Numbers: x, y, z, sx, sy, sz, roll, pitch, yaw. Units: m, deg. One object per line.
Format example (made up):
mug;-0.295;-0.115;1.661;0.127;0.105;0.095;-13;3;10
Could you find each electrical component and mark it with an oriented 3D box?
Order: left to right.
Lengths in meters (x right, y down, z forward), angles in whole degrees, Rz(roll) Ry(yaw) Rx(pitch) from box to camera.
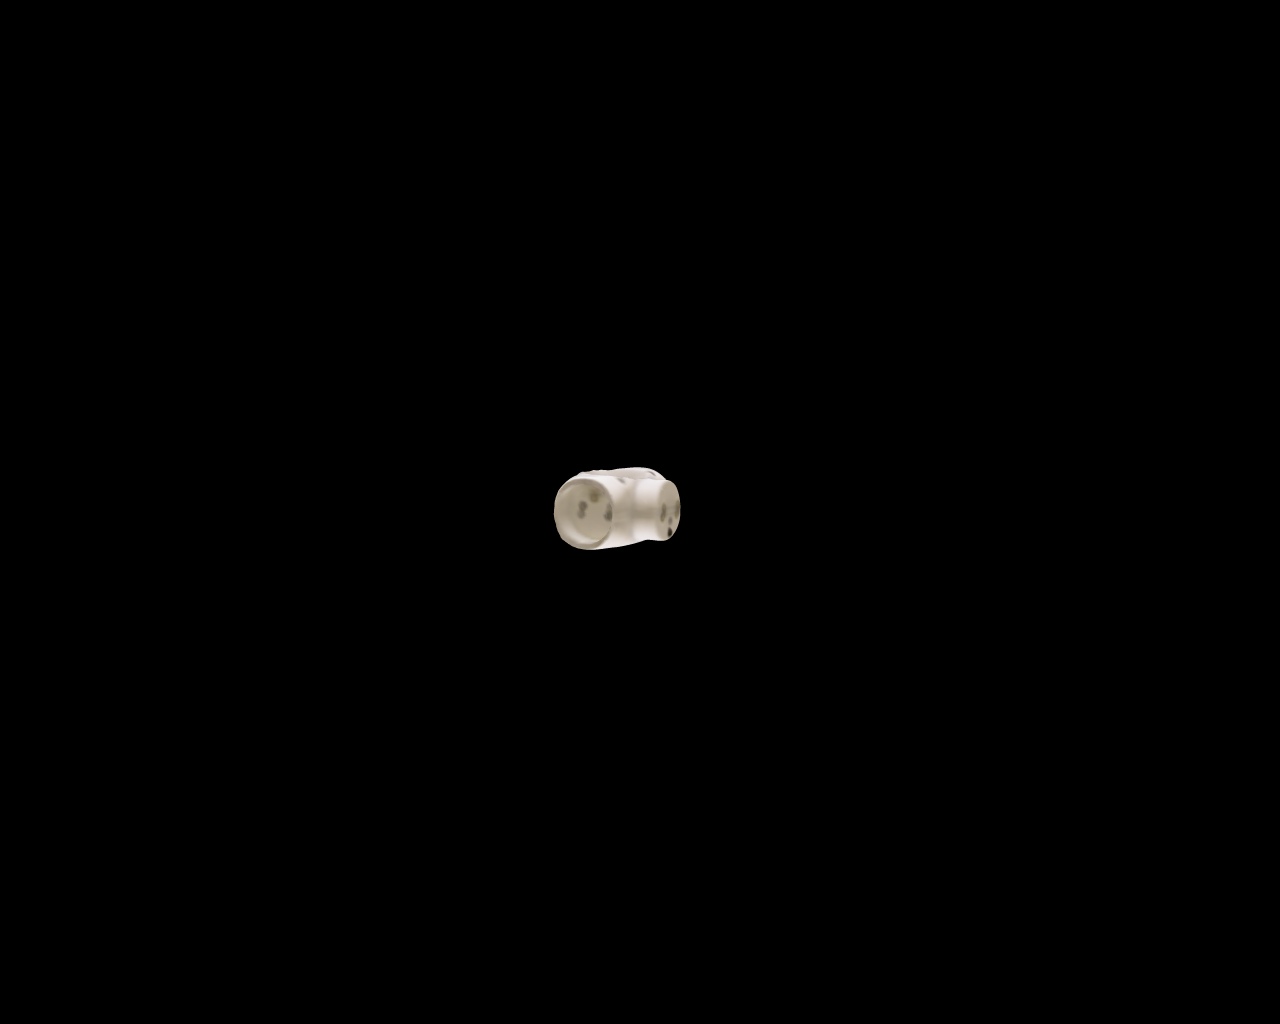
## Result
electrical component;0.001;-0.003;0.650;0.079;0.044;0.077;4;8;28
